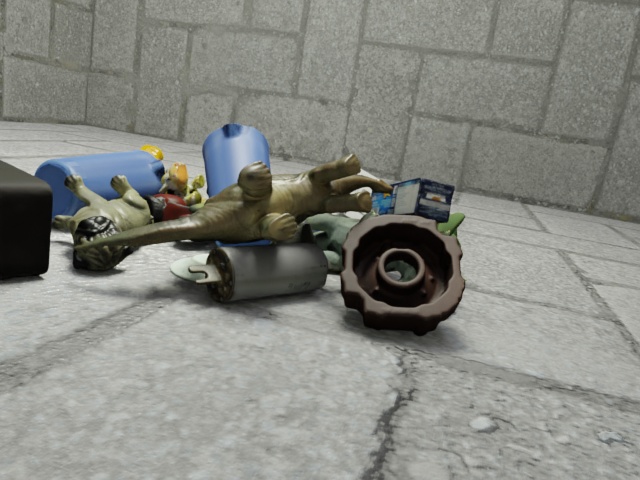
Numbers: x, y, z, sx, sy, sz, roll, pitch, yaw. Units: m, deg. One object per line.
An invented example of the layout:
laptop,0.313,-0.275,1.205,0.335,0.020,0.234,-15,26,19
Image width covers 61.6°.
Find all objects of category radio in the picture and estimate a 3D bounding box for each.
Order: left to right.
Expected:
radio,-0.449,-0.036,0.737,0.230,0.131,0.073,20,17,40

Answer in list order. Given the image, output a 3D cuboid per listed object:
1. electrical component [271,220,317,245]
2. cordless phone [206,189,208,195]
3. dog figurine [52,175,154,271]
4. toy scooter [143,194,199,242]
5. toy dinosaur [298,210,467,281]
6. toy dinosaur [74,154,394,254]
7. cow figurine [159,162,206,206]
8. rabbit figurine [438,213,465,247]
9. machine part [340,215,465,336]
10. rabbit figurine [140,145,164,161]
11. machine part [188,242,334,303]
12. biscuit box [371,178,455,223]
electrical component,-0.043,0.010,0.891,0.078,0.102,0.045,-23,-25,1
cordless phone,-0.209,-0.142,1.265,0.089,0.184,0.147,-7,20,-38
dog figurine,-0.315,-0.010,0.846,0.172,0.121,0.191,-6,33,-39
toy scooter,-0.251,-0.040,1.031,0.184,0.075,0.135,21,16,37
toy dinosaur,0.072,0.013,0.945,0.192,0.131,0.405,15,1,-41
toy dinosaur,-0.095,-0.042,0.770,0.471,0.105,0.199,-11,-1,-29
cow figurine,-0.284,-0.098,1.113,0.098,0.068,0.167,0,-35,20
rabbit figurine,0.222,0.008,1.031,0.121,0.159,0.170,20,29,6
machine part,0.110,0.045,0.737,0.179,0.056,0.179,0,56,0
rabbit figurine,-0.395,-0.146,1.329,0.173,0.121,0.162,26,14,-7
machine part,-0.073,0.044,0.770,0.243,0.079,0.079,-1,16,-42
biscuit box,0.144,-0.059,0.896,0.063,0.059,0.203,11,-3,-15
